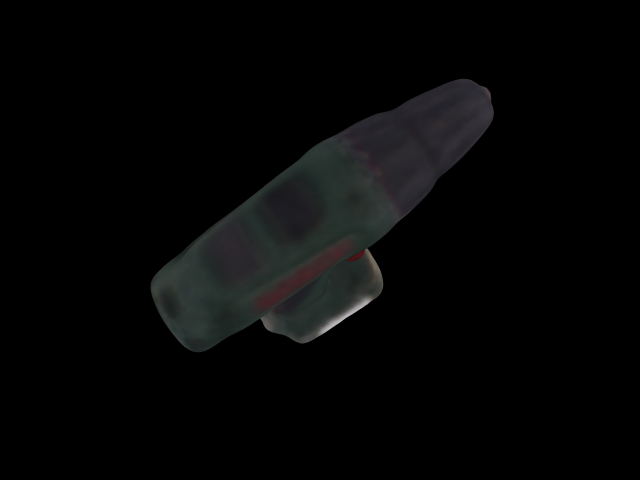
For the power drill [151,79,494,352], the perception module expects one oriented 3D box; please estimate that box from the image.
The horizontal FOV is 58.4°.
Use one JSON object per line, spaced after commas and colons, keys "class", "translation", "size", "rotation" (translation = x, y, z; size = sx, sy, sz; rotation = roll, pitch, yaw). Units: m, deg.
{"class": "power drill", "translation": [0.004, 0.001, 0.400], "size": [0.230, 0.208, 0.075], "rotation": [-33, 73, -11]}
